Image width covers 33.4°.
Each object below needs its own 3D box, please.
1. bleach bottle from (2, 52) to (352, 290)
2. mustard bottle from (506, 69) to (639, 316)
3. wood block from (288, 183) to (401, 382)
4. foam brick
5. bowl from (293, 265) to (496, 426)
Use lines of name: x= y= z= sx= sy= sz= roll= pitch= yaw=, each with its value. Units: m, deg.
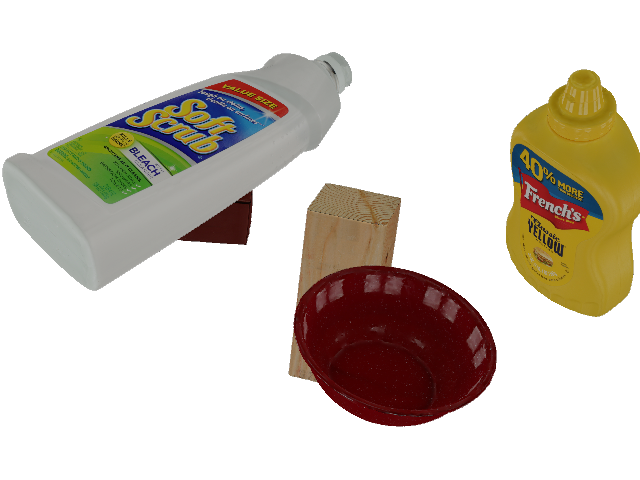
bleach bottle: x=-0.082 y=-0.069 z=0.730 sx=0.250 sy=0.068 sz=0.103 roll=-35 pitch=59 yaw=-29
mustard bottle: x=0.168 y=-0.036 z=0.704 sx=0.058 sy=0.191 sz=0.096 roll=-33 pitch=54 yaw=-18
wood block: x=0.027 y=0.053 z=1.200 sx=0.090 sy=0.206 sz=0.090 roll=12 pitch=24 yaw=11
foam brick: x=-0.108 y=-0.032 z=1.083 sx=0.078 sy=0.051 sz=0.053 roll=4 pitch=30 yaw=0
bowl: x=0.055 y=0.093 z=0.845 sx=0.162 sy=0.055 sz=0.162 roll=7 pitch=39 yaw=-6
